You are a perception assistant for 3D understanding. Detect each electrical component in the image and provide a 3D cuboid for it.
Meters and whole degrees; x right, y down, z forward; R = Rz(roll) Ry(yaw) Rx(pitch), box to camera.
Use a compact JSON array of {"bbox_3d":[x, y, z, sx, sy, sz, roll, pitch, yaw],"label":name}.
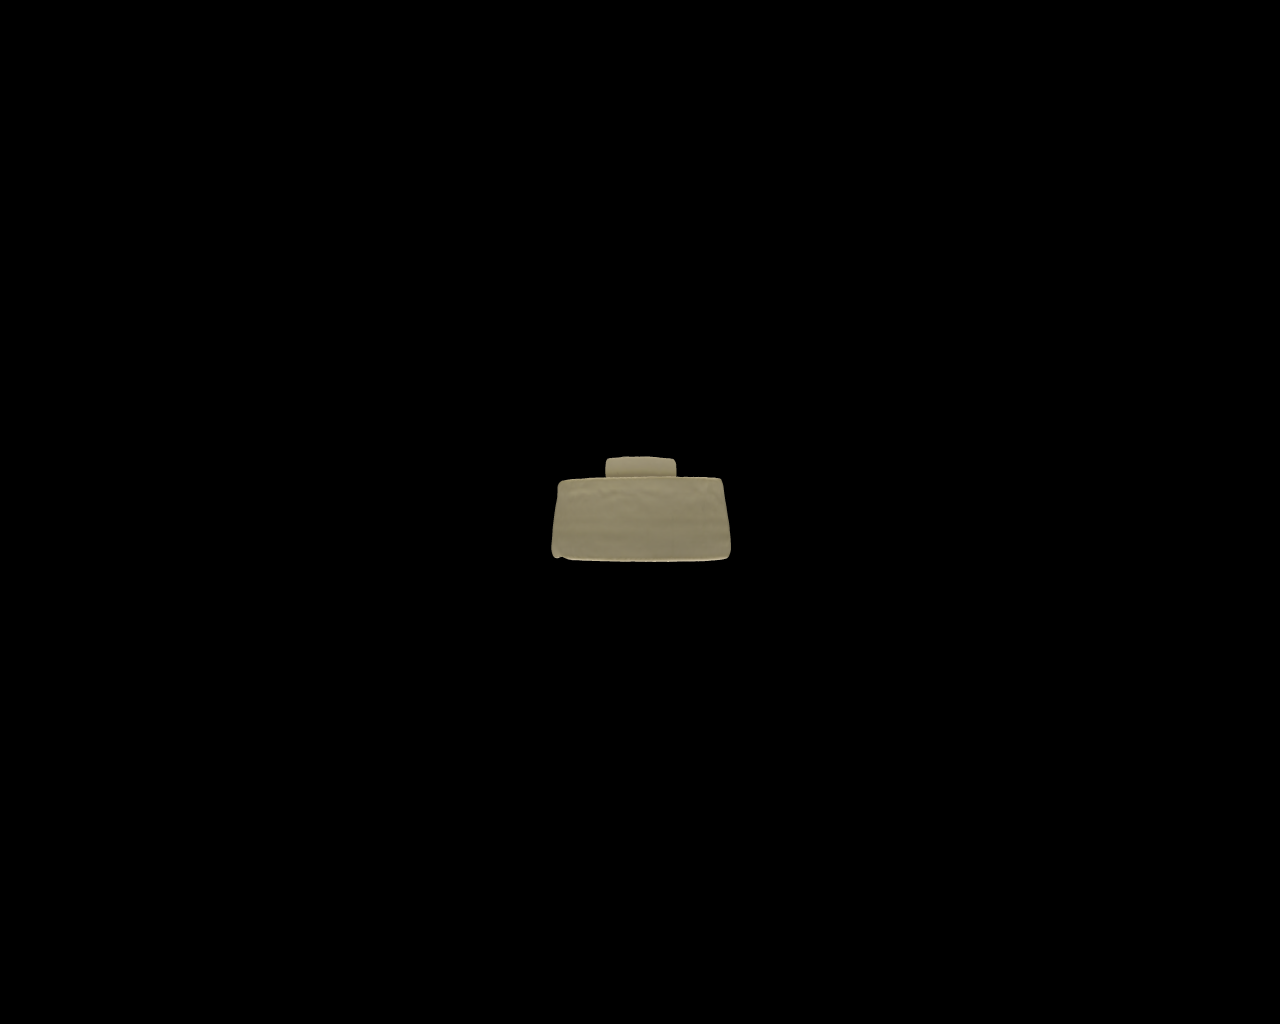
[{"bbox_3d":[0.001,-0.003,0.650,0.108,0.060,0.108,0,0,0],"label":"electrical component"}]
